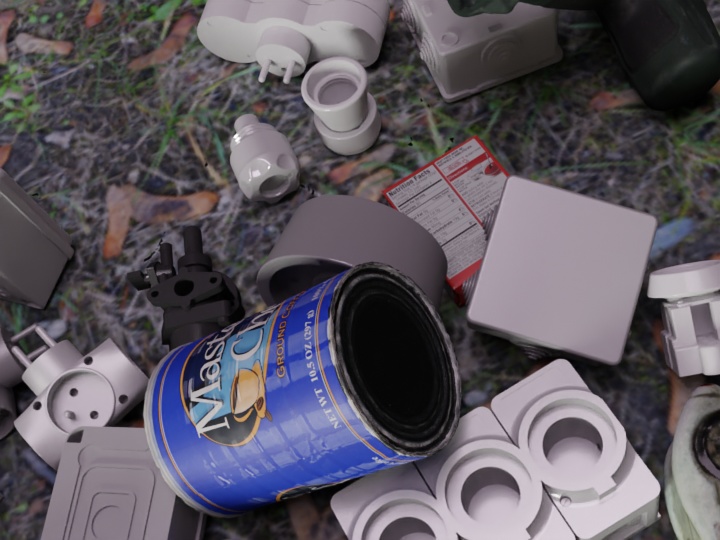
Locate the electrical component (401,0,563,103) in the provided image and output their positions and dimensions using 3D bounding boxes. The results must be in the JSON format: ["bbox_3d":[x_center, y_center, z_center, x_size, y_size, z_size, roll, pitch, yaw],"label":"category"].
[{"bbox_3d":[0.083,-0.176,0.745,0.100,0.048,0.099,-21,57,0],"label":"electrical component"}]

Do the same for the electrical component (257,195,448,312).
[{"bbox_3d":[0.000,0.000,0.637,0.108,0.108,0.060,11,59,19],"label":"electrical component"}]

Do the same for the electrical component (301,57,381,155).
[{"bbox_3d":[-0.011,-0.110,0.728,0.045,0.055,0.045,-6,60,11],"label":"electrical component"}]

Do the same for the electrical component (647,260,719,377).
[{"bbox_3d":[0.187,0.025,0.596,0.048,0.066,0.055,-11,93,7],"label":"electrical component"}]

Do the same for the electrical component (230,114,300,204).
[{"bbox_3d":[-0.068,-0.079,0.732,0.043,0.043,0.062,-25,58,-1],"label":"electrical component"}]

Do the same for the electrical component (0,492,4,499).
[{"bbox_3d":[-0.307,0.108,0.661,0.150,0.089,0.061,32,74,27],"label":"electrical component"}]

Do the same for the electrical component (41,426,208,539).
[{"bbox_3d":[-0.132,0.151,0.613,0.078,0.057,0.113,0,62,14],"label":"electrical component"}]

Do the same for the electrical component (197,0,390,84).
[{"bbox_3d":[-0.052,-0.164,0.770,0.138,0.052,0.073,6,63,17],"label":"electrical component"}]

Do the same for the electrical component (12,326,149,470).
[{"bbox_3d":[-0.182,0.070,0.668,0.077,0.044,0.079,-42,85,-11],"label":"electrical component"}]

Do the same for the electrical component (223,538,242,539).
[{"bbox_3d":[-0.065,0.177,0.587,0.055,0.047,0.055,-6,60,11],"label":"electrical component"}]

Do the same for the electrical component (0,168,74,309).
[{"bbox_3d":[-0.266,-0.028,0.716,0.109,0.108,0.056,13,68,20],"label":"electrical component"}]

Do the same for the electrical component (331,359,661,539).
[{"bbox_3d":[0.072,0.126,0.572,0.150,0.061,0.089,-31,59,-4],"label":"electrical component"}]

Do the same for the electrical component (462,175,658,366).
[{"bbox_3d":[0.113,0.003,0.618,0.100,0.048,0.099,17,81,5],"label":"electrical component"}]

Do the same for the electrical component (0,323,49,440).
[{"bbox_3d":[-0.239,0.063,0.695,0.079,0.044,0.077,-31,59,-4],"label":"electrical component"}]
